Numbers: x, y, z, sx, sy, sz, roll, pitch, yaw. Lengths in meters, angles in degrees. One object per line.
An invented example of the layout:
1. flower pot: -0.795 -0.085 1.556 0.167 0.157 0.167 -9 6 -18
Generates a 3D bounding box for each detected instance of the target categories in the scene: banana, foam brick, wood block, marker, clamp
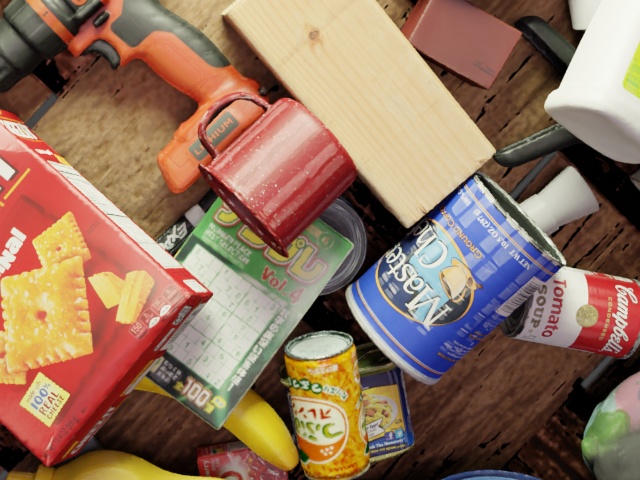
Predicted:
1. banana: -0.104 0.126 0.858 0.198 0.037 0.070 18 119 2
2. foam brick: 0.107 -0.158 0.831 0.078 0.051 0.053 28 98 -12
3. wood block: 0.028 -0.120 0.809 0.091 0.090 0.206 -40 104 3
4. marker: -0.116 -0.002 0.849 0.121 0.020 0.020 -42 104 2
5. clamp: 0.219 -0.100 0.865 0.171 0.039 0.120 17 99 -11

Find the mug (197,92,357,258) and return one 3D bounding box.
1. mug: -0.036 -0.056 0.771 0.081 0.093 0.117 -44 97 -8

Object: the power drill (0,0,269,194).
1. power drill: -0.145 -0.126 0.799 0.184 0.057 0.187 -42 104 1

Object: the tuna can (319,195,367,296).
1. tuna can: -0.006 0.001 0.857 0.086 0.034 0.086 -2 102 -8

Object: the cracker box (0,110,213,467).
1. cracker box: -0.213 0.032 0.782 0.214 0.072 0.164 41 93 7

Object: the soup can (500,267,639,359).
1. soup can: 0.208 0.056 0.881 0.102 0.068 0.068 11 100 -9

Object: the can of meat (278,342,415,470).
1. can of meat: 0.024 0.138 0.878 0.102 0.057 0.084 -12 104 -5

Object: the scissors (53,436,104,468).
1. scissors: -0.209 0.157 0.857 0.096 0.016 0.202 -20 109 6

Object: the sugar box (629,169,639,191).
1. sugar box: 0.352 -0.017 0.899 0.093 0.048 0.176 -41 101 3

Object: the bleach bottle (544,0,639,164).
1. bleach bottle: 0.264 -0.190 0.819 0.102 0.068 0.251 29 80 -30

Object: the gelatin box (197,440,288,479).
1. gelatin box: -0.061 0.212 0.894 0.073 0.030 0.089 -9 102 -6

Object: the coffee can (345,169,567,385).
1. coffee can: 0.104 0.029 0.829 0.102 0.103 0.140 42 105 -14

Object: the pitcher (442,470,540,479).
1. pitcher: 0.154 0.322 0.867 0.144 0.149 0.243 -20 116 -41

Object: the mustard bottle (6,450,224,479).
1. mustard bottle: -0.153 0.216 0.840 0.191 0.058 0.096 18 109 -8
